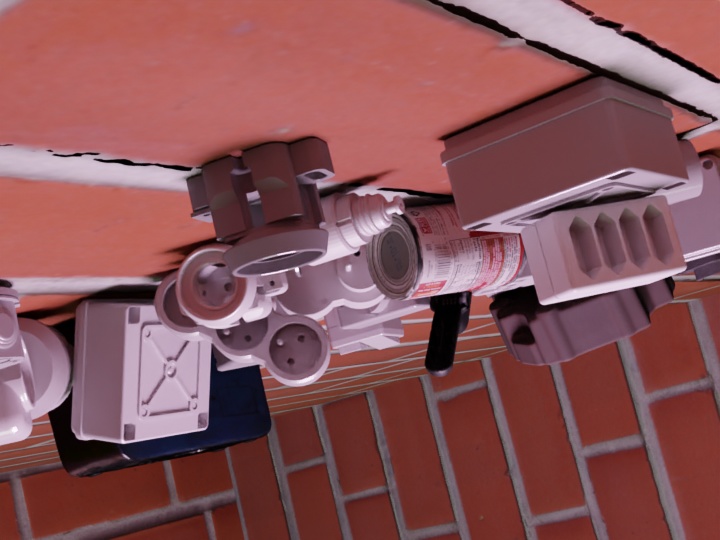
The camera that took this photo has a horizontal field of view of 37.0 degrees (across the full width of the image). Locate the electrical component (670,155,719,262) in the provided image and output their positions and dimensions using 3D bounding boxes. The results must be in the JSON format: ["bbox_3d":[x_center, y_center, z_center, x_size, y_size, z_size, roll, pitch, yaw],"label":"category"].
[{"bbox_3d":[0.251,-0.042,0.885,0.113,0.078,0.057,-18,173,22],"label":"electrical component"}]

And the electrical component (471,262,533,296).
[{"bbox_3d":[0.137,-0.018,0.911,0.095,0.059,0.054,-11,170,-17],"label":"electrical component"}]

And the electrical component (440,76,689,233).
[{"bbox_3d":[0.122,-0.062,0.633,0.109,0.056,0.109,-20,169,33],"label":"electrical component"}]

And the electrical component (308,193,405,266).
[{"bbox_3d":[-0.009,-0.030,0.685,0.078,0.040,0.040,-17,170,23],"label":"electrical component"}]

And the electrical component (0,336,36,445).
[{"bbox_3d":[-0.272,0.080,0.782,0.059,0.095,0.053,-12,168,-10],"label":"electrical component"}]

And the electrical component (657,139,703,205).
[{"bbox_3d":[0.203,-0.062,0.796,0.077,0.043,0.079,-14,171,-2],"label":"electrical component"}]

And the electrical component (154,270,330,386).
[{"bbox_3d":[-0.088,0.046,0.832,0.138,0.052,0.073,23,171,3],"label":"electrical component"}]

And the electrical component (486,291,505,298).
[{"bbox_3d":[0.132,-0.008,0.991,0.047,0.055,0.055,-20,170,13],"label":"electrical component"}]

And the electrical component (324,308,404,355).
[{"bbox_3d":[0.002,0.056,1.160,0.062,0.061,0.096,-17,170,17],"label":"electrical component"}]

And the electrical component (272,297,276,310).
[{"bbox_3d":[-0.100,0.035,0.940,0.048,0.048,0.062,-22,175,40],"label":"electrical component"}]

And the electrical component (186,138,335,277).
[{"bbox_3d":[-0.049,-0.030,0.574,0.078,0.057,0.058,-16,171,16],"label":"electrical component"}]

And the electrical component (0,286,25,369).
[{"bbox_3d":[-0.263,0.042,0.709,0.080,0.051,0.080,-13,171,-2],"label":"electrical component"}]

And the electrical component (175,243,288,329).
[{"bbox_3d":[-0.096,0.011,0.757,0.078,0.058,0.057,-15,174,9],"label":"electrical component"}]

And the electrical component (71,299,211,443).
[{"bbox_3d":[-0.173,0.078,0.862,0.056,0.108,0.109,2,180,30],"label":"electrical component"}]

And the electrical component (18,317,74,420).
[{"bbox_3d":[-0.263,0.078,0.843,0.080,0.080,0.051,-14,176,0],"label":"electrical component"}]

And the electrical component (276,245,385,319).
[{"bbox_3d":[0.000,0.000,0.844,0.138,0.052,0.073,-13,171,-3],"label":"electrical component"}]

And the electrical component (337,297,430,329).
[{"bbox_3d":[0.012,0.023,1.019,0.083,0.047,0.076,-18,170,25],"label":"electrical component"}]

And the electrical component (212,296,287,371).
[{"bbox_3d":[-0.087,0.052,1.002,0.096,0.061,0.061,-9,170,-30],"label":"electrical component"}]

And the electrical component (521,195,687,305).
[{"bbox_3d":[0.136,-0.008,0.649,0.083,0.047,0.076,-10,170,-25],"label":"electrical component"}]
